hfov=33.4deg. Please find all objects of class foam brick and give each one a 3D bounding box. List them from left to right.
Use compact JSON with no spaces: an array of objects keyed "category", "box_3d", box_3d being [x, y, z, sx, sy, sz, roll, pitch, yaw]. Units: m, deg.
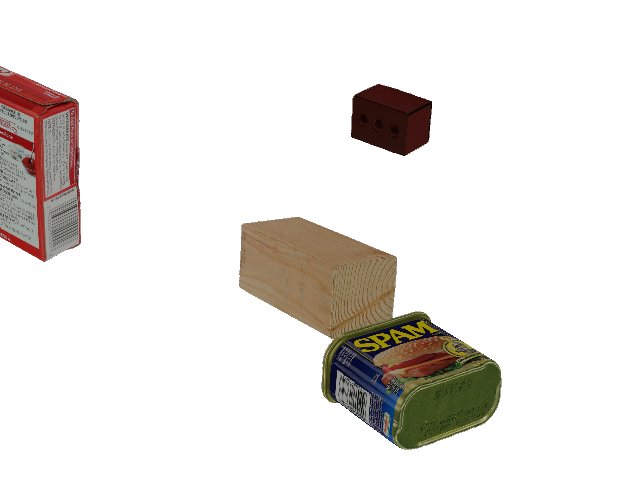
[{"category":"foam brick","box_3d":[0.080,-0.137,1.206,0.078,0.053,0.051,23,36,32]}]

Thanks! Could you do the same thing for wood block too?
[{"category":"wood block","box_3d":[-0.008,0.041,1.293,0.090,0.090,0.206,-7,18,-34]}]

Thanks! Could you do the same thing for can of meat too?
[{"category":"can of meat","box_3d":[0.066,0.099,0.761,0.101,0.057,0.084,-13,28,-33]}]

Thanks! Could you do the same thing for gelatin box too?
[{"category":"gelatin box","box_3d":[-0.162,-0.043,0.565,0.073,0.089,0.030,25,35,28]}]
